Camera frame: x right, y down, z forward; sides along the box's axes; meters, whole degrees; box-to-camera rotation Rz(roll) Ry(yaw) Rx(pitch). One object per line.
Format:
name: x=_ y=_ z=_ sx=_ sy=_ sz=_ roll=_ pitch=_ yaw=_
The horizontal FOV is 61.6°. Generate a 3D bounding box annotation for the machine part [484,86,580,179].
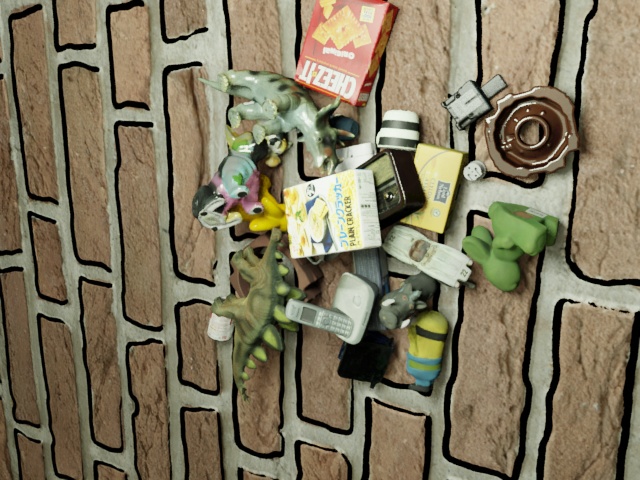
machine part: x=0.404 y=-0.204 z=1.026 sx=0.180 sy=0.056 sz=0.179 roll=6 pitch=104 yaw=26

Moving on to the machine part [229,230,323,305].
machine part: x=-0.109 y=0.090 z=1.326 sx=0.201 sy=0.087 sz=0.201 roll=-37 pitch=83 yaw=26

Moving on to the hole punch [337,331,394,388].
hole punch: x=0.103 y=0.265 z=1.266 sx=0.116 sy=0.092 sz=0.142 roll=15 pitch=107 yaw=-8

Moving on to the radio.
radio: x=0.107 y=-0.086 z=1.143 sx=0.229 sy=0.073 sz=0.131 roll=-31 pitch=71 yaw=45

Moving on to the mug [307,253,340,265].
mug: x=-0.003 y=-0.004 z=1.262 sx=0.107 sy=0.081 sz=0.109 roll=46 pitch=120 yaw=23

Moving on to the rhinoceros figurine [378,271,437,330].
rhinoceros figurine: x=0.186 y=0.130 z=1.133 sx=0.112 sy=0.190 sz=0.073 roll=-35 pitch=88 yaw=46

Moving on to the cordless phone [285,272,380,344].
cordless phone: x=0.025 y=0.133 z=1.163 sx=0.184 sy=0.089 sz=0.146 roll=15 pitch=108 yaw=0

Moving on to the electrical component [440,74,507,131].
electrical component: x=0.310 y=-0.277 z=1.063 sx=0.119 sy=0.048 sz=0.075 roll=-32 pitch=86 yaw=30

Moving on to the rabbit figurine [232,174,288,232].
rabbit figurine: x=-0.120 y=-0.075 z=1.276 sx=0.173 sy=0.162 sz=0.121 roll=26 pitch=99 yaw=1

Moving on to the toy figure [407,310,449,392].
toy figure: x=0.237 y=0.243 z=1.189 sx=0.089 sy=0.082 sz=0.180 roll=1 pitch=94 yaw=8

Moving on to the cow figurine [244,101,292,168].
cow figurine: x=-0.111 y=-0.261 z=1.266 sx=0.098 sy=0.068 sz=0.167 roll=-20 pitch=91 yaw=24

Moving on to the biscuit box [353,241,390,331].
biscuit box: x=0.123 y=0.106 z=1.228 sx=0.063 sy=0.059 sz=0.202 roll=-3 pitch=99 yaw=26

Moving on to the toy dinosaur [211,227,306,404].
toy dinosaur: x=-0.151 y=0.179 z=1.261 sx=0.199 sy=0.105 sz=0.470 roll=29 pitch=116 yaw=15

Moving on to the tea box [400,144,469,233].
tea box: x=0.239 y=-0.109 z=1.121 sx=0.098 sy=0.068 sz=0.169 roll=17 pitch=106 yaw=24

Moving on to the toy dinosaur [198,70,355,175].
toy dinosaur: x=-0.091 y=-0.299 z=1.160 sx=0.405 sy=0.192 sz=0.131 roll=45 pitch=138 yaw=33

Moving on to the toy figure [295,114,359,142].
toy figure: x=0.009 y=-0.252 z=1.211 sx=0.155 sy=0.064 sz=0.057 roll=12 pitch=140 yaw=28

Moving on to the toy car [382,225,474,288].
toy car: x=0.225 y=0.033 z=1.136 sx=0.202 sy=0.056 sz=0.073 roll=28 pitch=82 yaw=32

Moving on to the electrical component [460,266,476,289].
electrical component: x=0.297 y=0.066 z=1.154 sx=0.094 sy=0.021 sz=0.063 roll=30 pitch=112 yaw=19

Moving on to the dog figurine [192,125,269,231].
dog figurine: x=-0.200 y=-0.148 z=1.198 sx=0.192 sy=0.108 sz=0.219 roll=-22 pitch=54 yaw=17

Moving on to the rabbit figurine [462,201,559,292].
rabbit figurine: x=0.363 y=0.020 z=1.059 sx=0.159 sy=0.121 sz=0.170 roll=24 pitch=119 yaw=26
